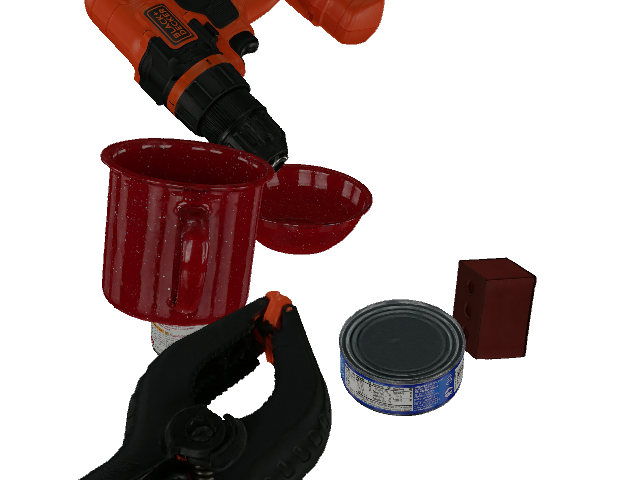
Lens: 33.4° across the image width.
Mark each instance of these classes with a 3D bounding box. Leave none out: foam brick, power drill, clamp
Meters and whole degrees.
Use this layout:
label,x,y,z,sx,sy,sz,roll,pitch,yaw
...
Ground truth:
label,x,y,z,sx,sy,sz,roll,pitch,yaw
foam brick,0.152,0.060,0.945,0.051,0.078,0.053,-3,19,-21
power drill,-0.043,-0.144,0.749,0.187,0.184,0.057,-34,-15,-35
clamp,-0.036,0.089,0.393,0.120,0.039,0.171,24,49,17

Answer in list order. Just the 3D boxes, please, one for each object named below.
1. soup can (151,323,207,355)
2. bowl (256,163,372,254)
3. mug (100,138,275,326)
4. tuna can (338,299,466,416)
label,x,y,z,sx,sy,sz,roll,pitch,yaw
soup can,-0.109,0.046,0.896,0.068,0.102,0.068,3,34,-3
bowl,-0.026,-0.029,1.170,0.162,0.055,0.162,4,27,-2
mug,-0.073,-0.001,0.573,0.093,0.081,0.117,3,19,-16
tuna can,0.056,0.080,0.730,0.086,0.034,0.086,-2,35,1
